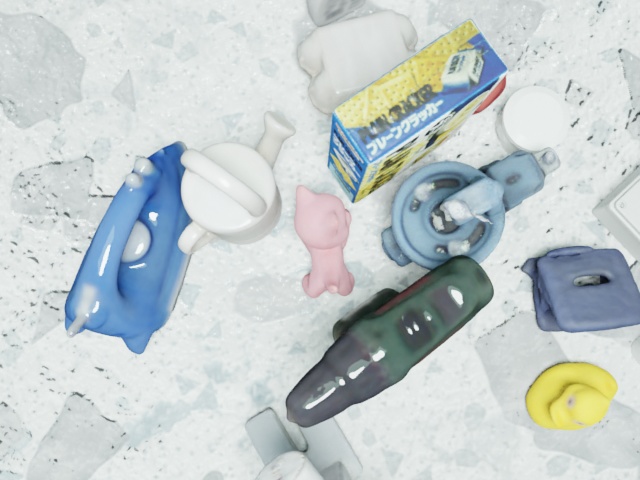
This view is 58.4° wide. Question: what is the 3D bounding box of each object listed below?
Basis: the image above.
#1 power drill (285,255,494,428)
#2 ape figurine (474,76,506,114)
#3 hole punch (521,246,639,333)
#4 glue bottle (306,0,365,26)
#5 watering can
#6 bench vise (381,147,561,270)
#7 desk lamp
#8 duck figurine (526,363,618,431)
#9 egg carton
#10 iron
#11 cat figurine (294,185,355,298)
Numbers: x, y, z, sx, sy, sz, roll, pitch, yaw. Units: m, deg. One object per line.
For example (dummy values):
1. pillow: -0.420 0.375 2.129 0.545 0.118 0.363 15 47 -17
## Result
1. power drill: 0.066 0.102 0.595 0.229 0.208 0.075 -36 85 -4
2. ape figurine: 0.192 -0.195 0.687 0.076 0.092 0.078 2 84 -1
3. hole punch: 0.305 0.056 0.663 0.108 0.091 0.101 -7 84 -2
4. glue bottle: 0.022 -0.311 0.655 0.078 0.173 0.037 -27 85 -3
5. watering can: -0.094 -0.061 0.617 0.101 0.194 0.173 16 84 1
6. bench vise: 0.163 -0.053 0.608 0.121 0.219 0.207 42 85 4
7. desk lamp: -0.002 0.271 0.574 0.118 0.213 0.203 -31 85 -4
8. duck figurine: 0.297 0.183 0.653 0.104 0.086 0.077 -23 85 -3
9. egg carton: 0.052 -0.216 0.698 0.150 0.069 0.107 -16 85 -3
10. iron: -0.211 -0.007 0.635 0.118 0.141 0.258 16 84 1
11. cat figurine: 0.006 0.002 0.650 0.067 0.117 0.128 -8 84 -1
